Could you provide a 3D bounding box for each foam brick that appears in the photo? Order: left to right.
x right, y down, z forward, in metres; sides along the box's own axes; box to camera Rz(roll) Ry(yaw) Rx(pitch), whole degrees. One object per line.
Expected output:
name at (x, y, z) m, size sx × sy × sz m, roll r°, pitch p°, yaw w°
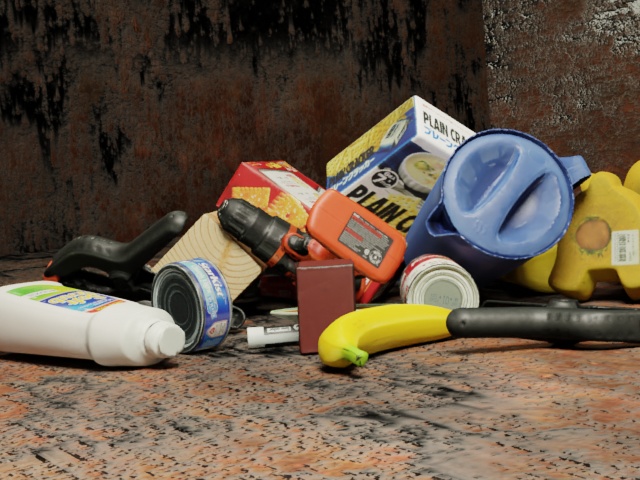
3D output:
foam brick at (0.006, 0.058, 0.939) m, size 0.051 × 0.078 × 0.053 m, roll -3°, pitch 5°, yaw -2°

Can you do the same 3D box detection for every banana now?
banana at (0.052, 0.081, 0.886) m, size 0.070 × 0.037 × 0.197 m, roll 19°, pitch 16°, yaw 28°

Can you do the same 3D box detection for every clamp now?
clamp at (-0.183, 0.039, 1.076) m, size 0.210 × 0.036 × 0.164 m, roll -5°, pitch -45°, yaw 29°
clamp at (0.189, 0.067, 0.870) m, size 0.172 × 0.039 × 0.120 m, roll -2°, pitch 5°, yaw 32°

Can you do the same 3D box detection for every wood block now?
wood block at (-0.117, 0.026, 1.255) m, size 0.090 × 0.091 × 0.206 m, roll 45°, pitch 5°, yaw -1°

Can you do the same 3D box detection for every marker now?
marker at (-0.006, 0.085, 0.980) m, size 0.121 × 0.020 × 0.020 m, roll -4°, pitch 0°, yaw -3°

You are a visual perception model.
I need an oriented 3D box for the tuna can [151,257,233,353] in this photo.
tuna can at (-0.119, 0.060, 0.982) m, size 0.033 × 0.086 × 0.086 m, roll -9°, pitch 6°, yaw -42°

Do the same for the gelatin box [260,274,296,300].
gelatin box at (-0.021, 0.058, 1.367) m, size 0.089 × 0.030 × 0.073 m, roll -5°, pitch 4°, yaw -38°

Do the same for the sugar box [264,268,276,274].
sugar box at (-0.050, 0.022, 1.455) m, size 0.093 × 0.048 × 0.176 m, roll 3°, pitch -14°, yaw -2°

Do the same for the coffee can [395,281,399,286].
coffee can at (0.124, -0.013, 1.439) m, size 0.103 × 0.140 × 0.103 m, roll -4°, pitch 4°, yaw 0°

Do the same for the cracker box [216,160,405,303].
cracker box at (-0.001, -0.011, 1.284) m, size 0.214 × 0.072 × 0.164 m, roll 35°, pitch 12°, yaw 9°

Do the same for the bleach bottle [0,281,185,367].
bleach bottle at (-0.209, 0.080, 0.984) m, size 0.251 × 0.068 × 0.102 m, roll 2°, pitch 6°, yaw 43°

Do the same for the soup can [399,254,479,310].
soup can at (0.111, 0.051, 1.010) m, size 0.068 × 0.068 × 0.102 m, roll 0°, pitch 4°, yaw 1°

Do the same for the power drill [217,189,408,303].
power drill at (-0.007, 0.001, 1.095) m, size 0.184 × 0.057 × 0.188 m, roll 32°, pitch -18°, yaw -13°

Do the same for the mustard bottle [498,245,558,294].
mustard bottle at (0.252, 0.027, 1.289) m, size 0.096 × 0.058 × 0.192 m, roll -4°, pitch 4°, yaw -9°

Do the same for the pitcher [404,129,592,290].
pitcher at (0.175, -0.018, 1.136) m, size 0.149 × 0.145 × 0.243 m, roll 21°, pitch -17°, yaw -2°
